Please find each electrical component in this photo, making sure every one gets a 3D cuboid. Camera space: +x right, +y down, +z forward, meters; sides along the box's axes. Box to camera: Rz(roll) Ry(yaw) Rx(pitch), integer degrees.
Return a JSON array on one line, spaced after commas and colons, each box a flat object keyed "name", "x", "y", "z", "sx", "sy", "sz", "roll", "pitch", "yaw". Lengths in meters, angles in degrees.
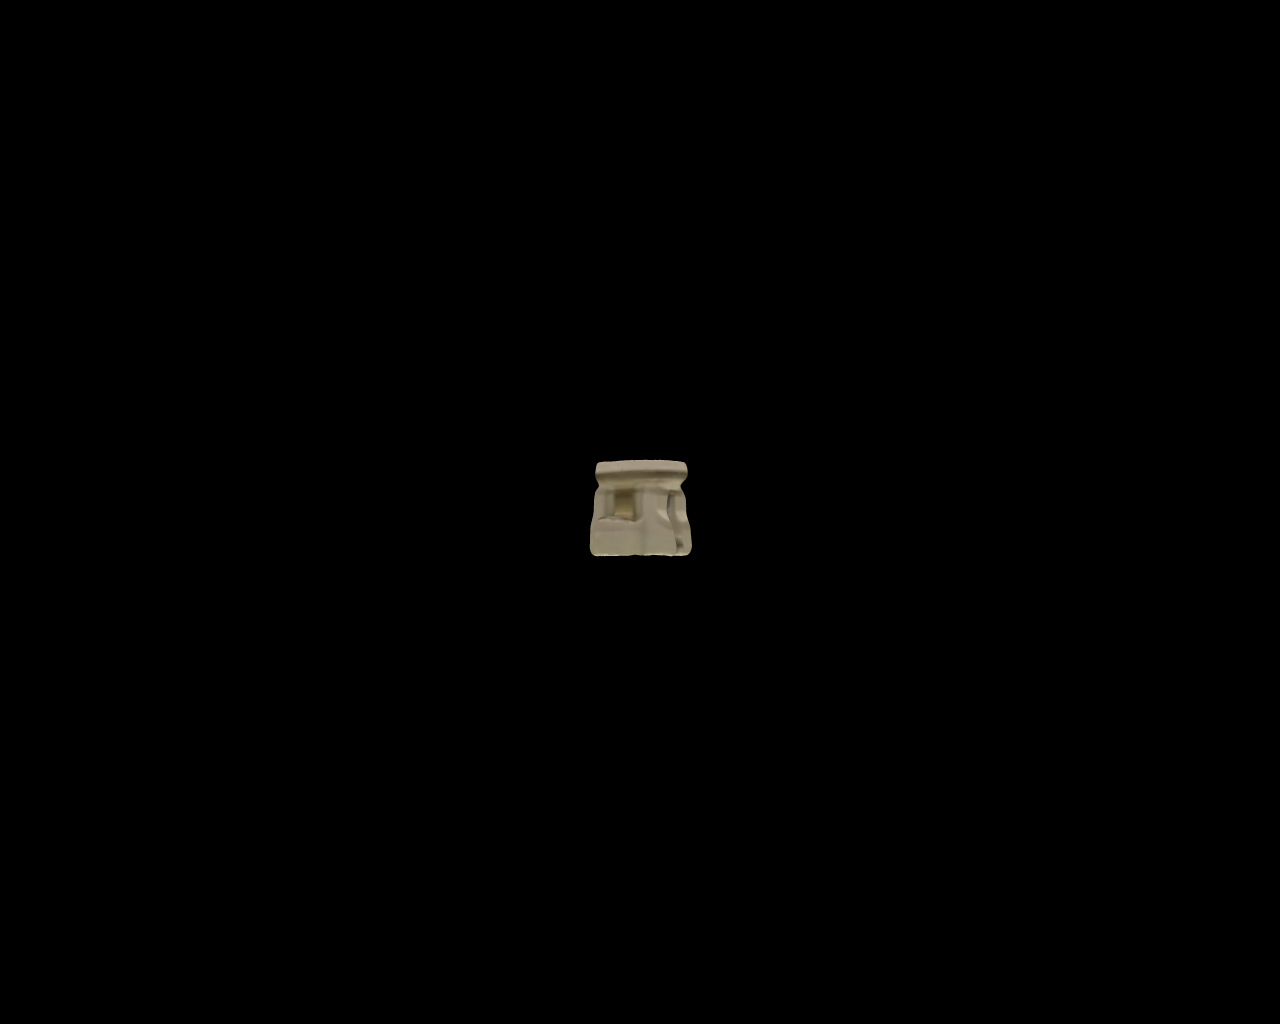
[{"name": "electrical component", "x": 0.001, "y": -0.003, "z": 0.650, "sx": 0.058, "sy": 0.057, "sz": 0.078, "roll": -1, "pitch": -2, "yaw": 28}]
